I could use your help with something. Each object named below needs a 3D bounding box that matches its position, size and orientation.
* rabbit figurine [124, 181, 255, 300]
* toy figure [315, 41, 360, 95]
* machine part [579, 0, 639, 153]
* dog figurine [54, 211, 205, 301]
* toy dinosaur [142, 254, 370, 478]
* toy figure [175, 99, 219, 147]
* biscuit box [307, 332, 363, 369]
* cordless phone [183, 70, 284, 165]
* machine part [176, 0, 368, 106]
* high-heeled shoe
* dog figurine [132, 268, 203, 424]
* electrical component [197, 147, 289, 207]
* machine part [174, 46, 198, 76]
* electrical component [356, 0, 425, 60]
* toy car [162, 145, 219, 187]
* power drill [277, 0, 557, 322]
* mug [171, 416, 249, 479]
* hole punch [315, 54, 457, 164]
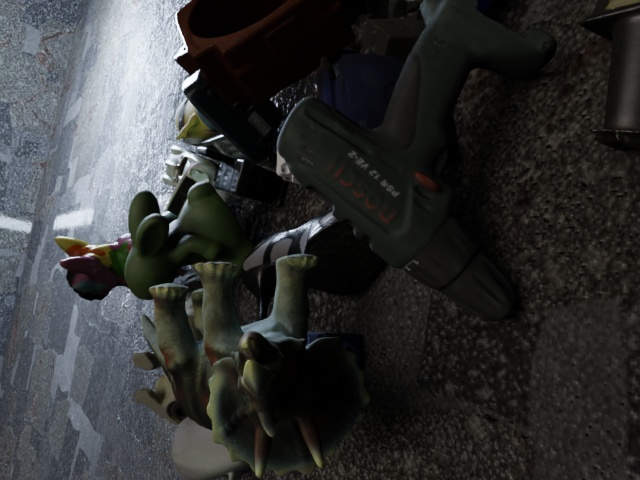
[{"bbox_3d":[-0.190,0.011,0.723,0.170,0.158,0.121,-37,45,-11],"label":"rabbit figurine"},{"bbox_3d":[0.018,-0.215,0.648,0.057,0.064,0.154,86,173,-51],"label":"toy figure"},{"bbox_3d":[0.221,-0.126,0.367,0.084,0.039,0.139,0,77,44],"label":"machine part"},{"bbox_3d":[-0.297,0.015,0.855,0.109,0.219,0.191,48,118,45],"label":"dog figurine"},{"bbox_3d":[-0.092,0.127,0.533,0.405,0.131,0.192,-27,65,55],"label":"toy dinosaur"},{"bbox_3d":[-0.174,-0.214,0.884,0.180,0.082,0.089,-24,58,50],"label":"toy figure"},{"bbox_3d":[-0.039,0.134,0.603,0.203,0.063,0.059,-13,70,51],"label":"biscuit box"},{"bbox_3d":[-0.154,-0.173,0.791,0.184,0.146,0.089,-3,49,56],"label":"cordless phone"},{"bbox_3d":[-0.060,-0.265,0.636,0.201,0.087,0.202,-33,48,6],"label":"machine part"},{"bbox_3d":[-0.001,-0.002,0.609,0.249,0.086,0.145,-38,28,25],"label":"high-heeled shoe"},{"bbox_3d":[-0.179,0.151,0.780,0.191,0.121,0.172,-84,3,-59],"label":"dog figurine"},{"bbox_3d":[-0.109,-0.084,0.722,0.075,0.119,0.047,18,93,52],"label":"electrical component"},{"bbox_3d":[-0.148,-0.325,0.853,0.179,0.056,0.179,-30,32,21],"label":"machine part"},{"bbox_3d":[0.089,-0.216,0.550,0.102,0.078,0.045,-112,25,-46],"label":"electrical component"},{"bbox_3d":[-0.234,-0.120,0.951,0.202,0.056,0.073,28,101,53],"label":"toy car"},{"bbox_3d":[0.099,-0.075,0.429,0.207,0.232,0.086,-58,-2,3],"label":"power drill"},{"bbox_3d":[-0.120,0.261,0.655,0.107,0.080,0.109,-25,55,37],"label":"mug"},{"bbox_3d":[0.063,-0.116,0.514,0.092,0.115,0.142,-23,61,38],"label":"hole punch"}]
